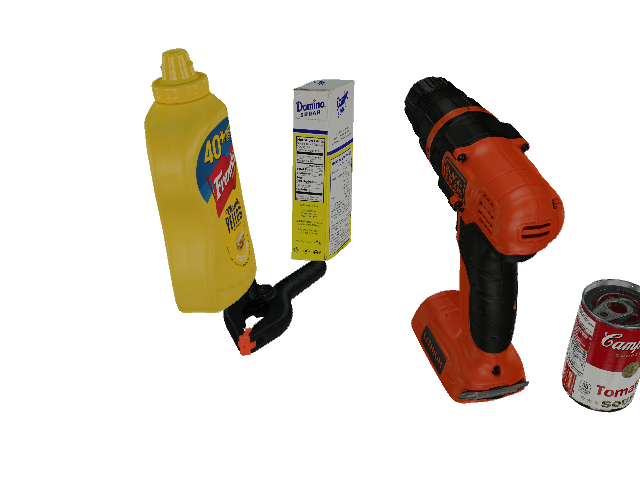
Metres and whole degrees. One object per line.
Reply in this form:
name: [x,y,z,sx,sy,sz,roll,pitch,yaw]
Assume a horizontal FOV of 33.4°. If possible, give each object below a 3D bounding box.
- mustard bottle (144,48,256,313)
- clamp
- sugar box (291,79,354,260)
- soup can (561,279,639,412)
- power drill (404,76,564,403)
mustard bottle: [-0.093,-0.048,0.800,0.058,0.191,0.096,0,25,18]
clamp: [-0.056,0.067,1.243,0.120,0.039,0.171,-4,39,7]
sugar box: [0.002,-0.074,1.100,0.048,0.176,0.093,3,15,17]
soup can: [0.259,0.095,0.959,0.068,0.102,0.068,3,35,-2]
power drill: [0.098,0.000,0.722,0.057,0.188,0.184,-10,35,-11]
